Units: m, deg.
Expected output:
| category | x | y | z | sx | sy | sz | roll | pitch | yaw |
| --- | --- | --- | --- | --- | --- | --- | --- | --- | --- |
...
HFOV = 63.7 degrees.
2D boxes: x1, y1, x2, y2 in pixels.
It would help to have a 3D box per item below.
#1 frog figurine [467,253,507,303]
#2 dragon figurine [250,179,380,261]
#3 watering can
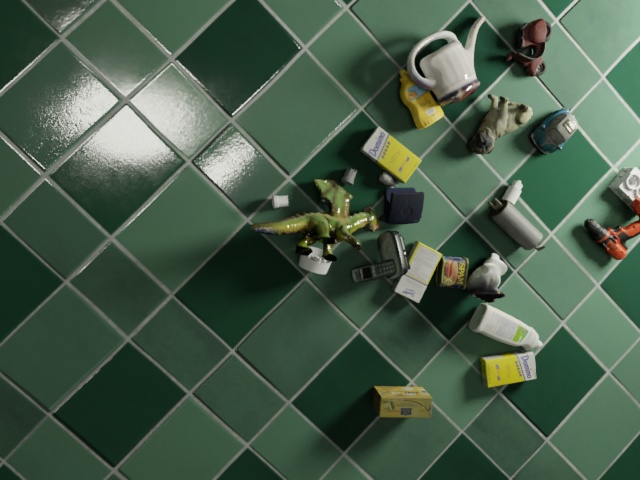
| category | x | y | z | sx | sy | sz | roll | pitch | yaw |
| --- | --- | --- | --- | --- | --- | --- | --- | --- | --- |
| frog figurine | 0.533 | 0.109 | 1.642 | 0.123 | 0.162 | 0.135 | 5 | -26 | 14 |
| dragon figurine | 0.005 | -0.078 | 1.552 | 0.409 | 0.248 | 0.120 | 17 | -34 | -18 |
| watering can | 0.427 | -0.555 | 1.605 | 0.350 | 0.223 | 0.103 | -31 | 7 | -18 |
